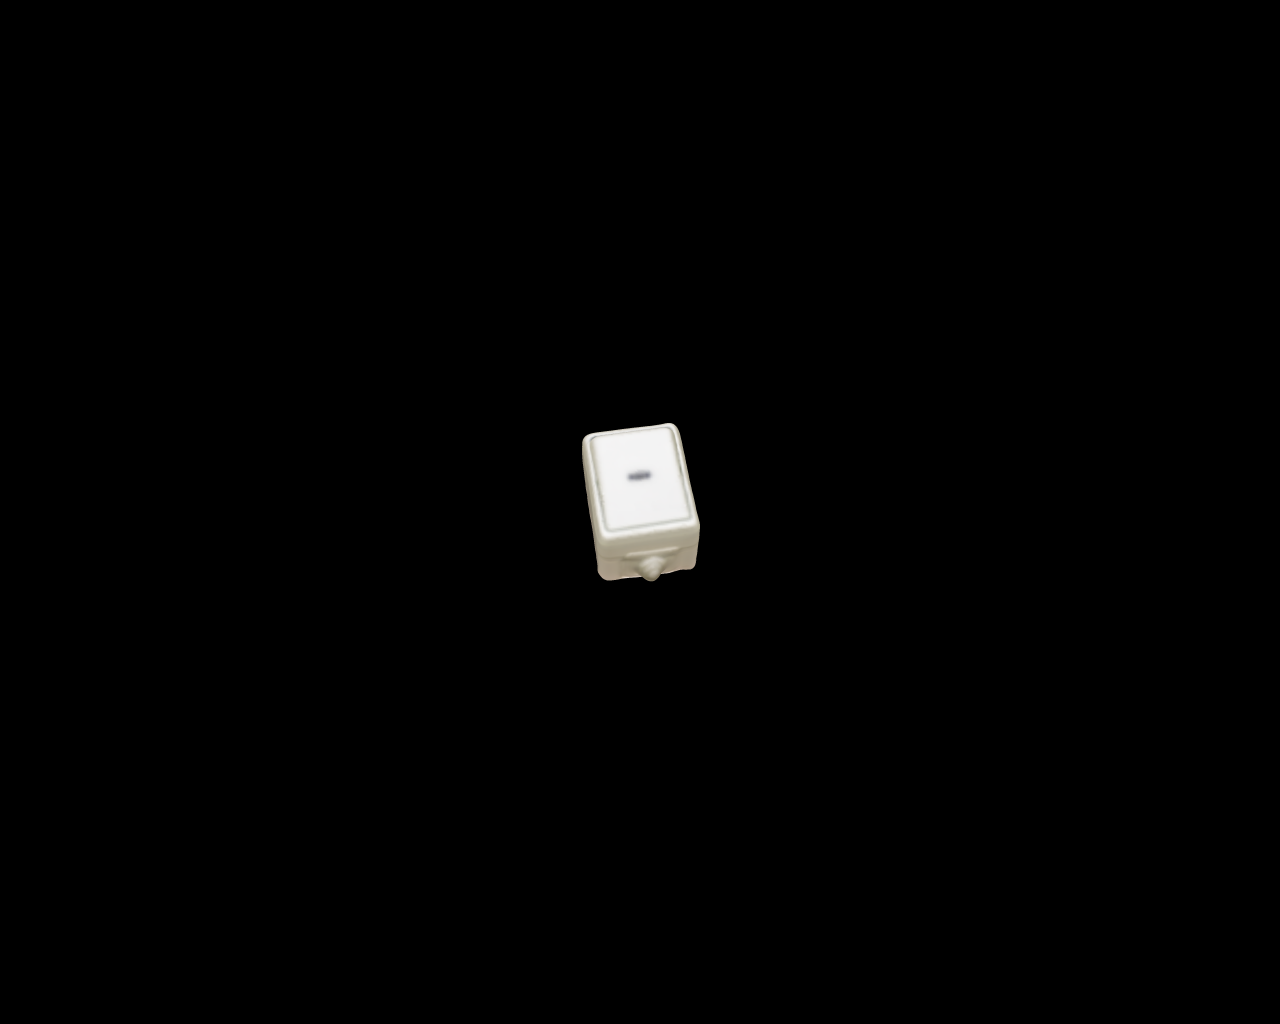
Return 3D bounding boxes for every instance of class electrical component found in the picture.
[{"bbox_3d":[0.001,-0.003,0.650,0.062,0.096,0.061,-7,-32,-5],"label":"electrical component"}]
